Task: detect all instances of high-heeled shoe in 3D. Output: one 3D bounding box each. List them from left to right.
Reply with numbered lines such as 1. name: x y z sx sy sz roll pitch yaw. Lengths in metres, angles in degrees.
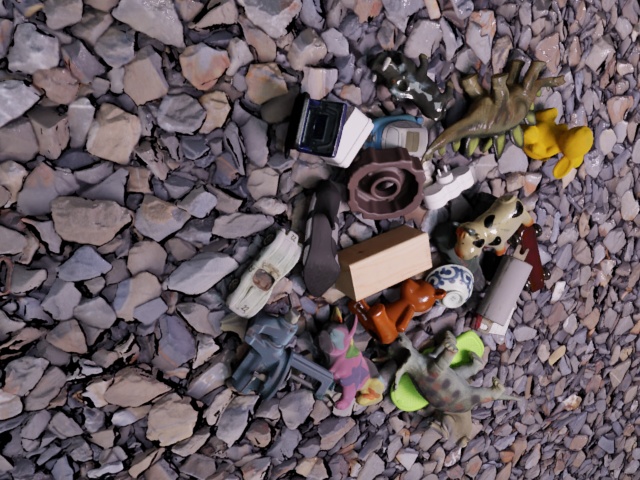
1. high-heeled shoe: -0.002 -0.003 1.145 0.086 0.145 0.248 2 132 -16

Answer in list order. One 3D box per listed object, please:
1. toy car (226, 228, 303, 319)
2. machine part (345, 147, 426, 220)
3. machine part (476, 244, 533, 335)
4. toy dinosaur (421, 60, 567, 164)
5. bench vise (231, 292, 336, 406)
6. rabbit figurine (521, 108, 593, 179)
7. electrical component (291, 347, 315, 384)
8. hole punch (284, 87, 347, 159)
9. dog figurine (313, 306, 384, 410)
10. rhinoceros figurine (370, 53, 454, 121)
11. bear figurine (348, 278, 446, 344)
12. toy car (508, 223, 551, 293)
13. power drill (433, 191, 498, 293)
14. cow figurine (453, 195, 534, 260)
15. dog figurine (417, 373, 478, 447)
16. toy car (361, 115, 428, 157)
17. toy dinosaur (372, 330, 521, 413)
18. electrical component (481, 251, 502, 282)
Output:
1. toy car: -0.112 0.066 1.091 0.073 0.056 0.201 41 83 -31
2. machine part: 0.135 -0.117 1.126 0.179 0.056 0.179 -3 137 -2
3. machine part: 0.465 0.127 1.356 0.079 0.079 0.243 25 90 -32
4. toy dinosaur: 0.399 -0.289 1.244 0.471 0.105 0.198 -23 116 -19
5. bench vise: -0.063 0.253 1.120 0.240 0.129 0.223 32 95 -12
6. rabbit figurine: 0.589 -0.234 1.323 0.122 0.173 0.162 -31 112 -22
7. electrical component: -0.042 0.277 1.209 0.063 0.021 0.093 -21 112 -23
8. hole punch: -0.012 -0.217 1.027 0.092 0.116 0.142 8 99 -18
9. dog figurine: 0.067 0.262 1.217 0.191 0.109 0.219 -1 100 -32
10. rhinoceros figurine: 0.189 -0.324 1.123 0.190 0.073 0.112 35 73 -14
11. bear figurine: 0.184 0.143 1.240 0.196 0.120 0.131 -41 116 -15
12. toy car: 0.568 0.048 1.461 0.089 0.053 0.202 -26 111 -15
13. power drill: 0.394 -0.002 1.344 0.232 0.086 0.207 39 92 -29
14. cow figurine: 0.391 -0.028 1.244 0.195 0.086 0.127 -43 122 -4
15. dog figurine: 0.365 0.413 1.390 0.121 0.173 0.190 28 97 -43
16. toy car: 0.173 -0.215 1.142 0.161 0.103 0.109 -2 104 -30
17. toy dinosaur: 0.302 0.342 1.292 0.404 0.131 0.192 41 105 -15
18. electrical component: 0.461 0.093 1.418 0.075 0.048 0.119 8 101 -29
